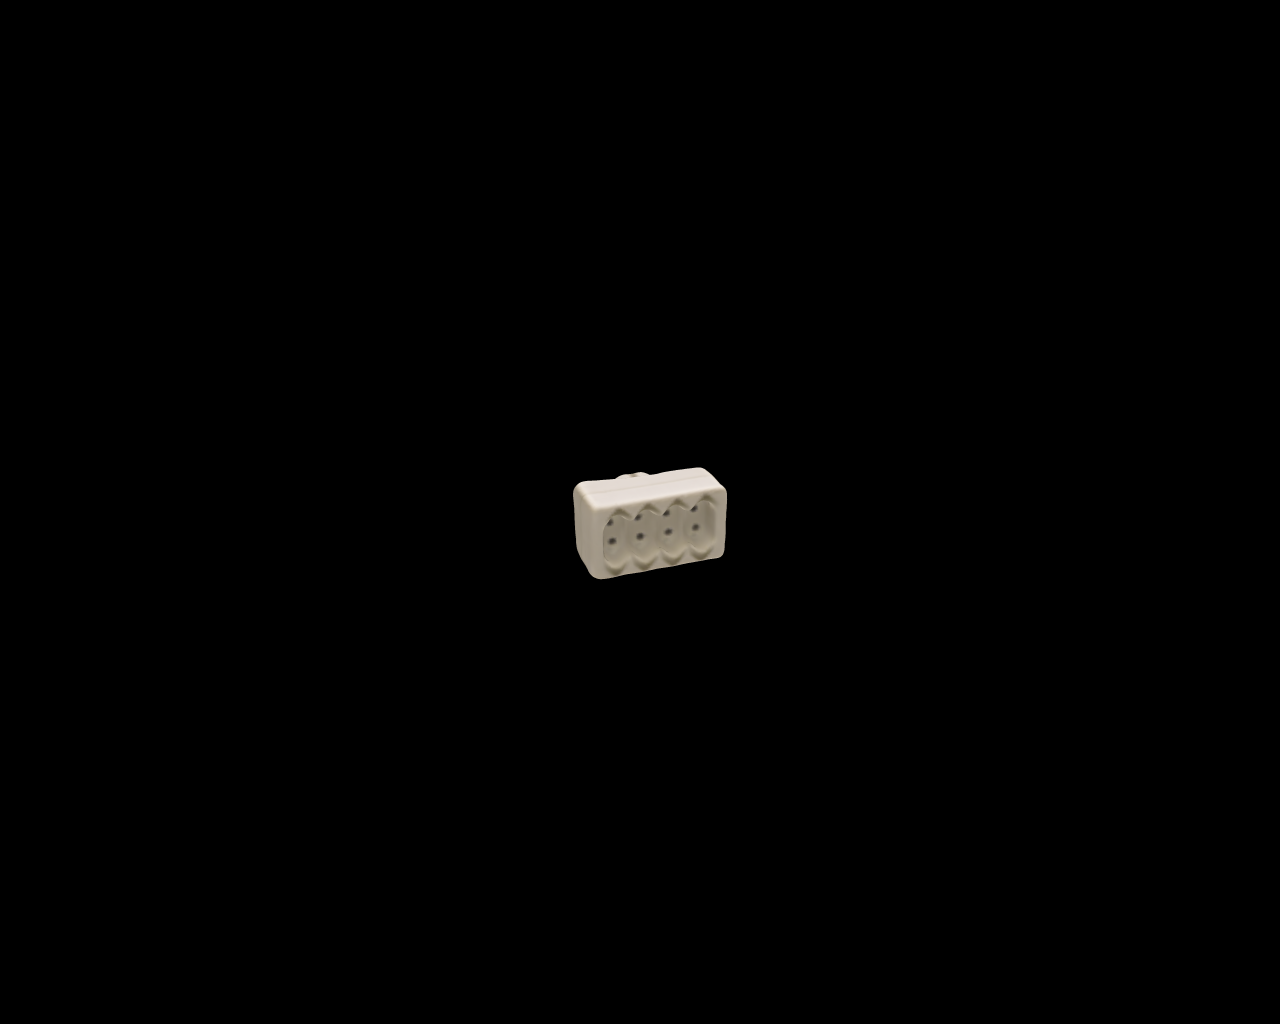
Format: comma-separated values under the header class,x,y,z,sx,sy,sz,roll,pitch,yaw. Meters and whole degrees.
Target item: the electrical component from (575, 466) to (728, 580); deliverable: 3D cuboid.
class,x,y,z,sx,sy,sz,roll,pitch,yaw
electrical component,0.001,-0.003,0.650,0.083,0.047,0.076,-8,28,-16
